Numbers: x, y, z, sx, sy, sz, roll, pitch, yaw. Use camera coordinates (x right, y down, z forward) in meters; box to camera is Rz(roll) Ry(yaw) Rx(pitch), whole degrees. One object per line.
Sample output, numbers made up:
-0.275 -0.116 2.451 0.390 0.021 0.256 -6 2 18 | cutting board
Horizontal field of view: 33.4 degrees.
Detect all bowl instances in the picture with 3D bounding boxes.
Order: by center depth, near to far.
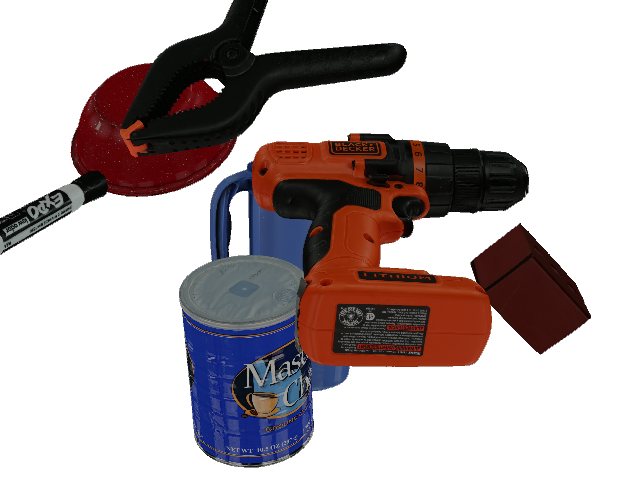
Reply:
-0.160 -0.116 0.995 0.162 0.162 0.055 0 -42 7 | bowl

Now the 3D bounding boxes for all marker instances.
-0.170 -0.017 0.651 0.020 0.020 0.121 0 22 28 | marker

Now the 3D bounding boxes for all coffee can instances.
-0.058 0.097 0.868 0.103 0.140 0.103 -1 29 1 | coffee can

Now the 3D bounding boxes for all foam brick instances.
0.162 0.038 0.826 0.051 0.078 0.053 -39 23 17 | foam brick

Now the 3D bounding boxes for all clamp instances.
-0.052 -0.126 0.791 0.165 0.210 0.036 40 -15 25 | clamp

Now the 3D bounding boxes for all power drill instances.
0.051 -0.002 0.650 0.184 0.057 0.187 -1 33 -3 | power drill

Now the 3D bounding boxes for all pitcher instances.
-0.027 0.034 1.147 0.149 0.243 0.144 8 14 22 | pitcher
